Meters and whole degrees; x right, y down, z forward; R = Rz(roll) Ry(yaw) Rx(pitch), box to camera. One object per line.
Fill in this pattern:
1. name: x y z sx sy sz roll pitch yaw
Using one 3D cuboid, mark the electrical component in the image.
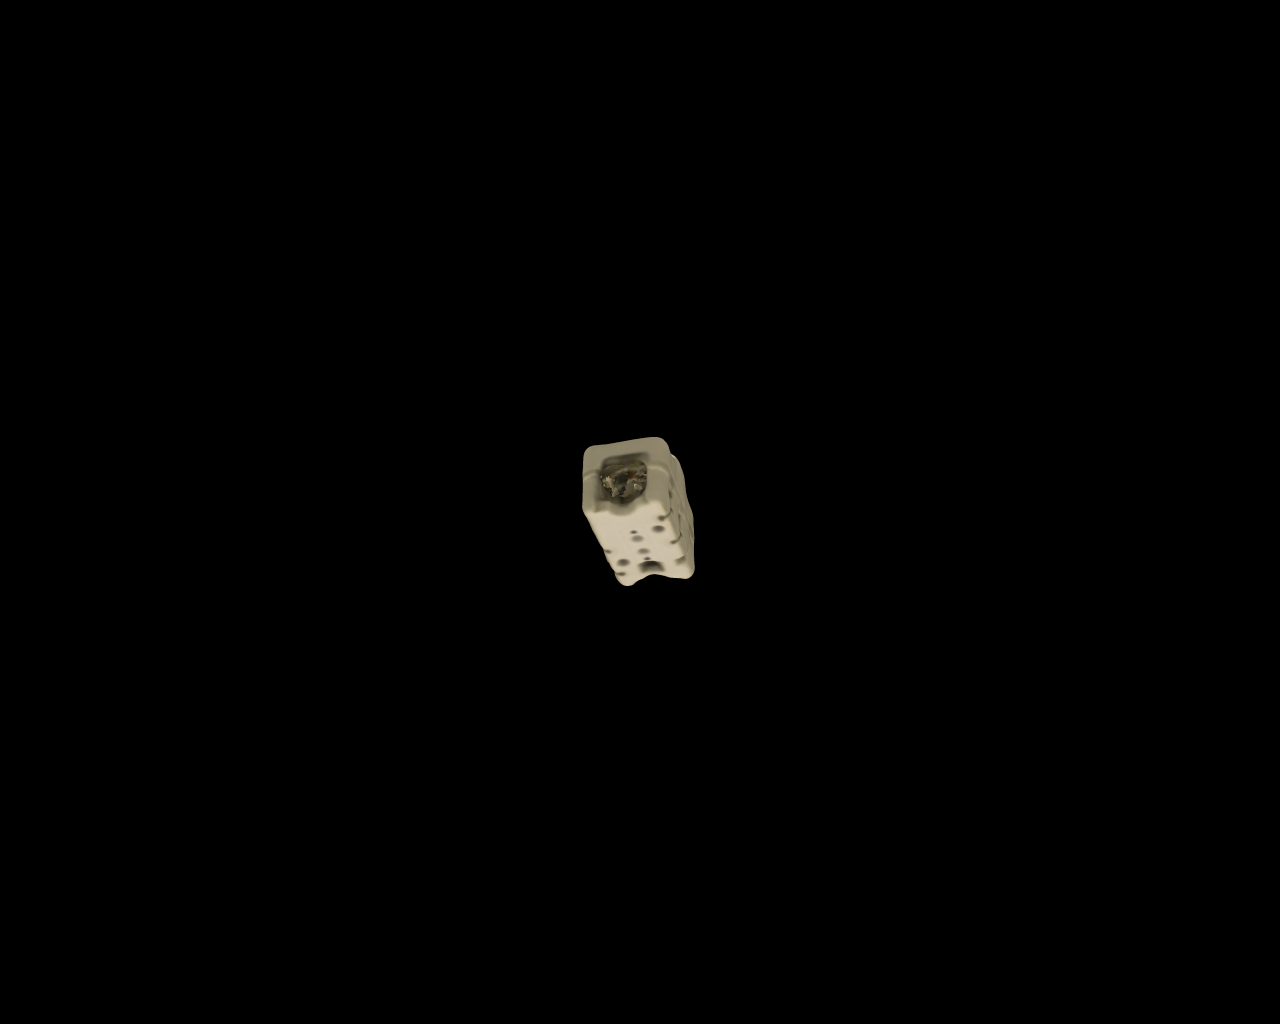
1. electrical component: 0.001 -0.003 0.650 0.050 0.056 0.089 -8 -35 11
